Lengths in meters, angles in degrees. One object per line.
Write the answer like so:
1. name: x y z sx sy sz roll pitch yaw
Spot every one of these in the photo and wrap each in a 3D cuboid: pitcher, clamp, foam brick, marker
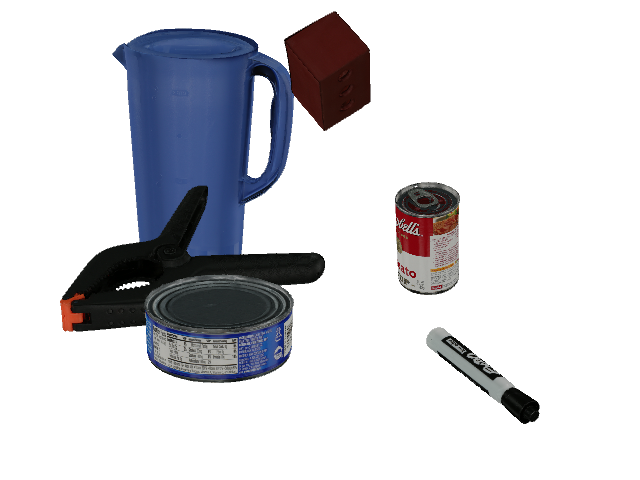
1. pitcher: -0.122 -0.088 1.092 0.144 0.243 0.149 -11 27 -29
2. clamp: -0.125 0.017 0.875 0.209 0.036 0.165 -21 39 -32
3. foam brick: 0.007 -0.142 0.897 0.053 0.051 0.078 -33 -24 -11
4. marker: 0.120 0.100 0.794 0.020 0.020 0.121 0 23 -32

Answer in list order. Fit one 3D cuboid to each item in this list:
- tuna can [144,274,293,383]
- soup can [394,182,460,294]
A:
1. tuna can: -0.058 0.050 0.618 0.086 0.034 0.086 1 18 -1
2. soup can: 0.115 -0.002 1.137 0.068 0.102 0.068 -3 33 2
